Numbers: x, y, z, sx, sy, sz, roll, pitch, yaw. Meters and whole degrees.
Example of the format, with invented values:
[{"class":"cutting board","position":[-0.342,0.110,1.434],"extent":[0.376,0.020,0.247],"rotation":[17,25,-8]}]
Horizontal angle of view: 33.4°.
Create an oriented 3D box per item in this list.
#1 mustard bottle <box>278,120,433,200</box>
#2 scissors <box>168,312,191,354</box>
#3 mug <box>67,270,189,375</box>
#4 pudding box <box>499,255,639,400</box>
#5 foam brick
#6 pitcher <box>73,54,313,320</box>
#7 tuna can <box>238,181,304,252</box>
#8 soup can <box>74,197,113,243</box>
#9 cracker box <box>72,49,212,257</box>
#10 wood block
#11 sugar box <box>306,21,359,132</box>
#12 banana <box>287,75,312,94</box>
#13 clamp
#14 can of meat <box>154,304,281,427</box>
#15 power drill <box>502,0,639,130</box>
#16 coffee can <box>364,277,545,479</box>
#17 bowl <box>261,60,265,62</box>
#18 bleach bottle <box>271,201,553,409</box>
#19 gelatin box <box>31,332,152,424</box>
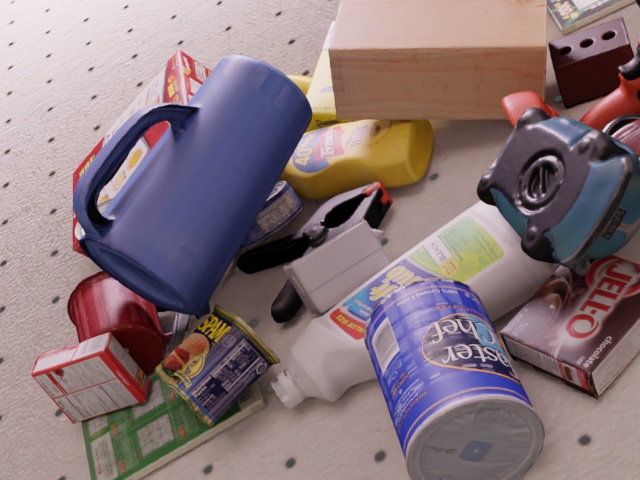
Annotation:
[{"class":"mustard bottle","position":[0.020,-0.086,1.129],"extent":[0.192,0.058,0.096],"rotation":[-9,41,28]},{"class":"scissors","position":[-0.148,0.039,1.088],"extent":[0.096,0.016,0.201],"rotation":[19,39,10]},{"class":"mug","position":[-0.189,0.088,1.069],"extent":[0.117,0.093,0.081],"rotation":[-5,39,-18]},{"class":"pudding box","position":[0.213,0.062,0.841],"extent":[0.113,0.039,0.090],"rotation":[-46,39,-18]},{"class":"foam brick","position":[0.271,-0.176,1.056],"extent":[0.078,0.051,0.053],"rotation":[-18,39,19]},{"class":"pitcher","position":[-0.115,-0.060,1.010],"extent":[0.145,0.149,0.242],"rotation":[29,73,7]},{"class":"tuna can","position":[-0.061,-0.025,1.112],"extent":[0.086,0.033,0.086],"rotation":[-32,13,8]},{"class":"soup can","position":[-0.208,0.012,1.144],"extent":[0.069,0.102,0.068],"rotation":[-20,39,16]},{"class":"cracker box","position":[-0.196,-0.091,1.224],"extent":[0.214,0.072,0.164],"rotation":[-46,32,20]},{"class":"wood block","position":[0.119,-0.179,1.061],"extent":[0.206,0.090,0.090],"rotation":[1,44,11]},{"class":"sugar box","position":[0.042,-0.186,1.222],"extent":[0.093,0.048,0.176],"rotation":[3,50,14]},{"class":"banana","position":[-0.072,-0.167,1.308],"extent":[0.198,0.037,0.069],"rotation":[-18,60,21]},{"class":"clamp","position":[-0.007,0.001,1.068],"extent":[0.171,0.039,0.120],"rotation":[-41,41,-10]},{"class":"can of meat","position":[-0.093,0.111,0.949],"extent":[0.084,0.057,0.102],"rotation":[-45,19,-10]},{"class":"power drill","position":[0.258,-0.140,0.933],"extent":[0.188,0.184,0.057],"rotation":[-31,35,17]},{"class":"coffee can","position":[0.098,0.111,0.815],"extent":[0.103,0.102,0.140],"rotation":[-27,37,7]},{"class":"bowl","position":[-0.091,-0.126,1.231],"extent":[0.162,0.055,0.162],"rotation":[-35,37,33]},{"class":"bleach bottle","position":[0.071,0.069,0.917],"extent":[0.251,0.068,0.103],"rotation":[-35,41,2]},{"class":"gelatin box","position":[-0.218,0.132,1.015],"extent":[0.089,0.073,0.030],"rotation":[-19,34,21]}]
